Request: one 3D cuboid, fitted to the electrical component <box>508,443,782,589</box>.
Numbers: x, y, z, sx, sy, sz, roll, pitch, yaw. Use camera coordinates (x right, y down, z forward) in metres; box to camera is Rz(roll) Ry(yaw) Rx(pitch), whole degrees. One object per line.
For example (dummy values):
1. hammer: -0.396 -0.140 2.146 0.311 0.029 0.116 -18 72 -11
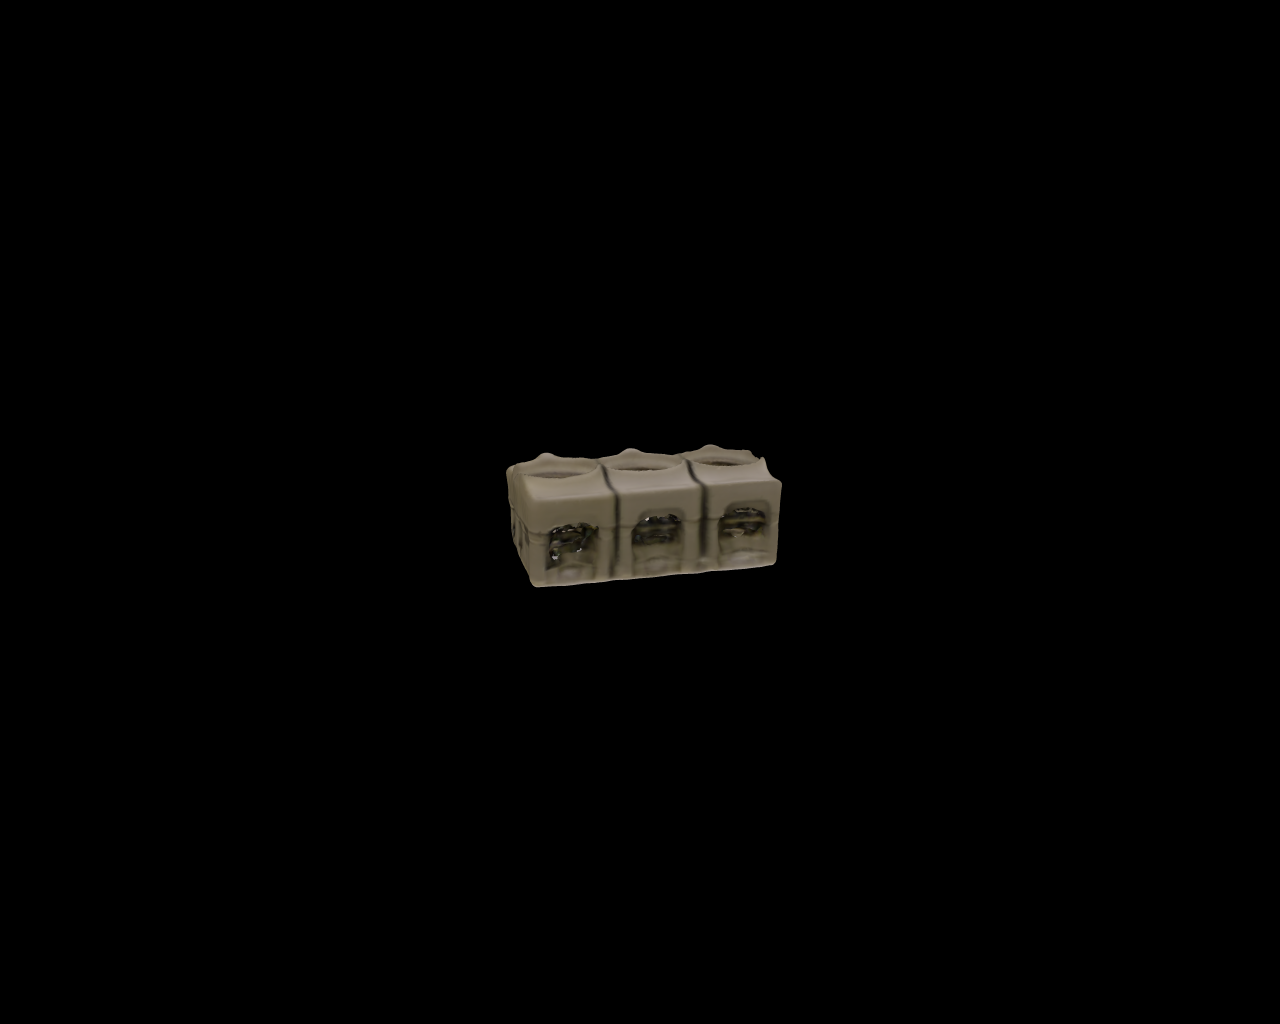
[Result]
1. electrical component: 0.001 -0.003 0.650 0.150 0.061 0.089 -4 16 -14
